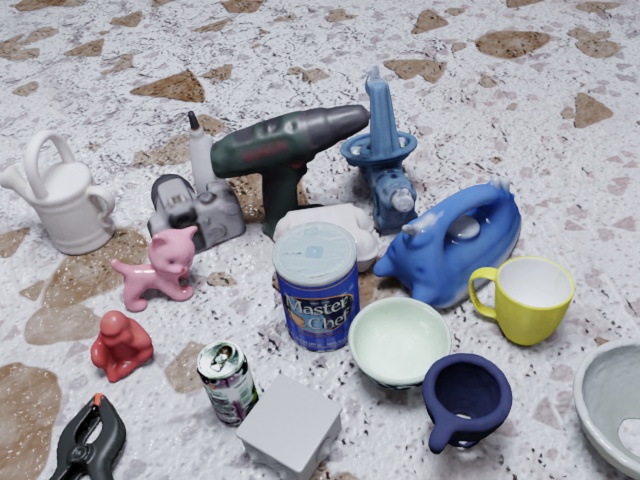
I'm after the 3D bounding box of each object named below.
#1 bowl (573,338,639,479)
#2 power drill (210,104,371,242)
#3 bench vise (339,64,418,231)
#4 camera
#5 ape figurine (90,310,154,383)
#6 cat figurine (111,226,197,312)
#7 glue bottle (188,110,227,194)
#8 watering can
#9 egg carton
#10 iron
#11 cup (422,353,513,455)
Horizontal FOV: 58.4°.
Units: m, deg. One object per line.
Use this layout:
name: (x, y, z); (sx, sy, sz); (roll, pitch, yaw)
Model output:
bowl: (0.349, 0.191, 0.606); (0.167, 0.075, 0.167); (-3, 45, 4)
power drill: (-0.036, -0.097, 0.844); (0.229, 0.209, 0.075); (-7, 45, -1)
bench vise: (0.108, -0.138, 0.860); (0.122, 0.220, 0.206); (-25, 48, -17)
camera: (-0.208, -0.059, 0.902); (0.143, 0.101, 0.136); (-22, 47, -14)
ape figurine: (-0.255, 0.126, 0.730); (0.077, 0.092, 0.076); (-1, 45, 6)
cat figurine: (-0.226, 0.030, 0.803); (0.128, 0.118, 0.067); (-15, 45, -8)
glue bottle: (-0.186, -0.133, 0.923); (0.037, 0.173, 0.078); (-2, 45, 5)
watering can: (-0.402, -0.077, 0.876); (0.173, 0.194, 0.100); (-9, 45, -2)
egg carton: (0.008, 0.003, 0.837); (0.150, 0.069, 0.107); (-9, 45, -2)
iron: (0.198, -0.020, 0.787); (0.259, 0.142, 0.118); (-32, 50, -23)
cup: (0.148, 0.193, 0.613); (0.091, 0.095, 0.118); (23, 52, 27)
